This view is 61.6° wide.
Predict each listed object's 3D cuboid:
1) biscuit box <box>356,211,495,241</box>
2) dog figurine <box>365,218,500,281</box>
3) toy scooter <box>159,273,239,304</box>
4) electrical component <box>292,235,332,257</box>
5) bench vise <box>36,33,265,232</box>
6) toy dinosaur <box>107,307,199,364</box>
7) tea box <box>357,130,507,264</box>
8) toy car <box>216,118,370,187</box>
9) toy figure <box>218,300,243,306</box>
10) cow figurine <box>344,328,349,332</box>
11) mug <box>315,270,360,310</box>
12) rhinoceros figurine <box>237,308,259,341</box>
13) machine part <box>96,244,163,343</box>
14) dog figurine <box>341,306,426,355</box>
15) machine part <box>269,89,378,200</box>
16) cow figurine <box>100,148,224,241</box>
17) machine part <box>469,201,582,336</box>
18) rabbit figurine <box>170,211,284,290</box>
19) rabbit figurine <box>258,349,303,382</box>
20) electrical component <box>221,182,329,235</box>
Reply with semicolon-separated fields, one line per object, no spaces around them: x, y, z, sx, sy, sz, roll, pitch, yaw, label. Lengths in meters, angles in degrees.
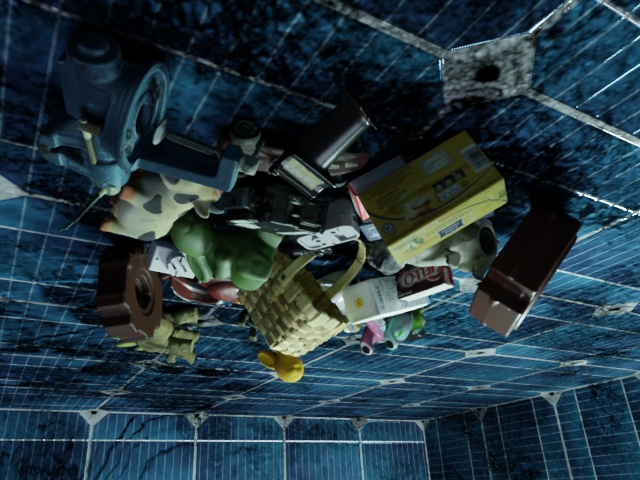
0.159;-0.053;0.822;0.203;0.059;0.062;-11;153;17;biscuit box
0.195;0.013;0.947;0.172;0.121;0.191;21;160;-34;dog figurine
-0.227;0.078;1.038;0.184;0.075;0.135;-12;152;29;toy scooter
-0.002;-0.003;0.904;0.094;0.063;0.021;-9;153;9;electrical component
-0.187;-0.103;0.591;0.241;0.129;0.223;19;132;-3;bench vise
-0.390;0.211;1.265;0.199;0.105;0.470;4;149;-7;toy dinosaur
0.149;-0.055;0.717;0.170;0.098;0.068;-30;149;9;tea box
-0.034;-0.107;0.702;0.202;0.053;0.089;6;150;-15;toy car
-0.151;0.109;1.128;0.155;0.058;0.064;-10;148;24;toy figure
0.013;0.172;1.263;0.167;0.068;0.098;1;148;-15;cow figurine
0.025;0.101;1.118;0.107;0.081;0.109;-35;135;30;mug
-0.096;0.175;1.217;0.190;0.112;0.073;-6;128;35;rhinoceros figurine
-0.332;0.095;0.953;0.056;0.179;0.179;-7;154;4;machine part
0.163;0.164;1.238;0.108;0.191;0.219;-31;177;39;dog figurine
0.009;-0.112;0.644;0.084;0.039;0.139;35;115;-23;machine part
-0.212;-0.059;0.744;0.127;0.085;0.195;21;143;-30;cow figurine
0.343;0.052;0.901;0.087;0.201;0.200;36;164;22;machine part
-0.165;0.005;0.885;0.170;0.121;0.159;26;153;-15;rabbit figurine
-0.089;0.271;1.339;0.122;0.173;0.162;13;146;-37;rabbit figurine
-0.072;-0.044;0.777;0.115;0.058;0.134;-3;169;45;electrical component
